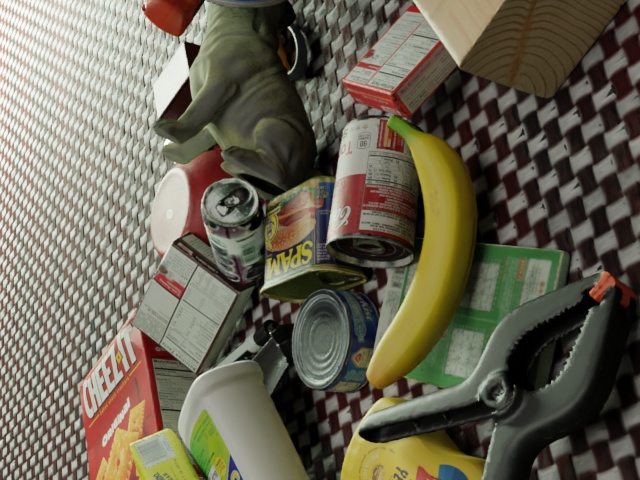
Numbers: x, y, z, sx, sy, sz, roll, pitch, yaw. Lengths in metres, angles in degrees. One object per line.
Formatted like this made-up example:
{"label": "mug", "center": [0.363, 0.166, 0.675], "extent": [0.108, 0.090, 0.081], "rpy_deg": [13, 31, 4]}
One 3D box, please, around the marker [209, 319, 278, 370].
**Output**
{"label": "marker", "center": [-0.074, 0.108, 1.017], "extent": [0.121, 0.020, 0.020], "rpy_deg": [-42, 49, 43]}

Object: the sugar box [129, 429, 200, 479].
{"label": "sugar box", "center": [-0.119, 0.261, 0.949], "extent": [0.093, 0.048, 0.176], "rpy_deg": [49, 152, 50]}

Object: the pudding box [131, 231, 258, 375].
{"label": "pudding box", "center": [-0.125, 0.063, 1.051], "extent": [0.090, 0.039, 0.114], "rpy_deg": [36, 120, 12]}

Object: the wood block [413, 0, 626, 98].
{"label": "wood block", "center": [0.112, -0.206, 0.757], "extent": [0.091, 0.090, 0.206], "rpy_deg": [-55, 41, 31]}

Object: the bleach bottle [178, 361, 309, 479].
{"label": "bleach bottle", "center": [-0.032, 0.226, 0.860], "extent": [0.251, 0.067, 0.103], "rpy_deg": [57, 143, 30]}

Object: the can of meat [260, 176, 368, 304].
{"label": "can of meat", "center": [-0.006, 0.001, 0.912], "extent": [0.102, 0.057, 0.084], "rpy_deg": [-24, 60, 51]}

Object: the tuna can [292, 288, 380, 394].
{"label": "tuna can", "center": [0.013, 0.083, 0.882], "extent": [0.086, 0.033, 0.086], "rpy_deg": [-19, 67, 53]}

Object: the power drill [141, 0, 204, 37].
{"label": "power drill", "center": [-0.112, -0.290, 1.091], "extent": [0.188, 0.057, 0.184], "rpy_deg": [-36, 24, 46]}

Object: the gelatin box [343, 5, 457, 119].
{"label": "gelatin box", "center": [0.070, -0.138, 0.823], "extent": [0.089, 0.030, 0.073], "rpy_deg": [-49, 33, -9]}

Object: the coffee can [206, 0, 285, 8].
{"label": "coffee can", "center": [-0.064, -0.282, 0.898], "extent": [0.103, 0.102, 0.140], "rpy_deg": [-120, 28, -44]}

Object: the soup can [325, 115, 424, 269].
{"label": "soup can", "center": [0.044, -0.037, 0.823], "extent": [0.069, 0.068, 0.102], "rpy_deg": [-19, 58, 53]}

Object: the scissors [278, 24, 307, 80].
{"label": "scissors", "center": [-0.062, -0.213, 1.082], "extent": [0.096, 0.016, 0.202], "rpy_deg": [-58, 40, 28]}

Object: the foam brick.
{"label": "foam brick", "center": [-0.139, -0.166, 1.153], "extent": [0.078, 0.051, 0.053], "rpy_deg": [-45, 46, 40]}

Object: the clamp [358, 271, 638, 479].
{"label": "clamp", "center": [0.114, 0.101, 0.677], "extent": [0.210, 0.036, 0.165], "rpy_deg": [-55, 37, 6]}

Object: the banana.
{"label": "banana", "center": [0.076, 0.010, 0.764], "extent": [0.070, 0.037, 0.198], "rpy_deg": [3, 84, 20]}

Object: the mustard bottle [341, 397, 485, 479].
{"label": "mustard bottle", "center": [0.088, 0.189, 0.723], "extent": [0.192, 0.058, 0.096], "rpy_deg": [32, 105, 54]}

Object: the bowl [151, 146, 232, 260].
{"label": "bowl", "center": [-0.131, -0.025, 1.105], "extent": [0.162, 0.055, 0.162], "rpy_deg": [-21, 65, 53]}

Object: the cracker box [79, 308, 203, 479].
{"label": "cracker box", "center": [-0.183, 0.203, 1.109], "extent": [0.164, 0.072, 0.214], "rpy_deg": [-49, 44, 37]}
